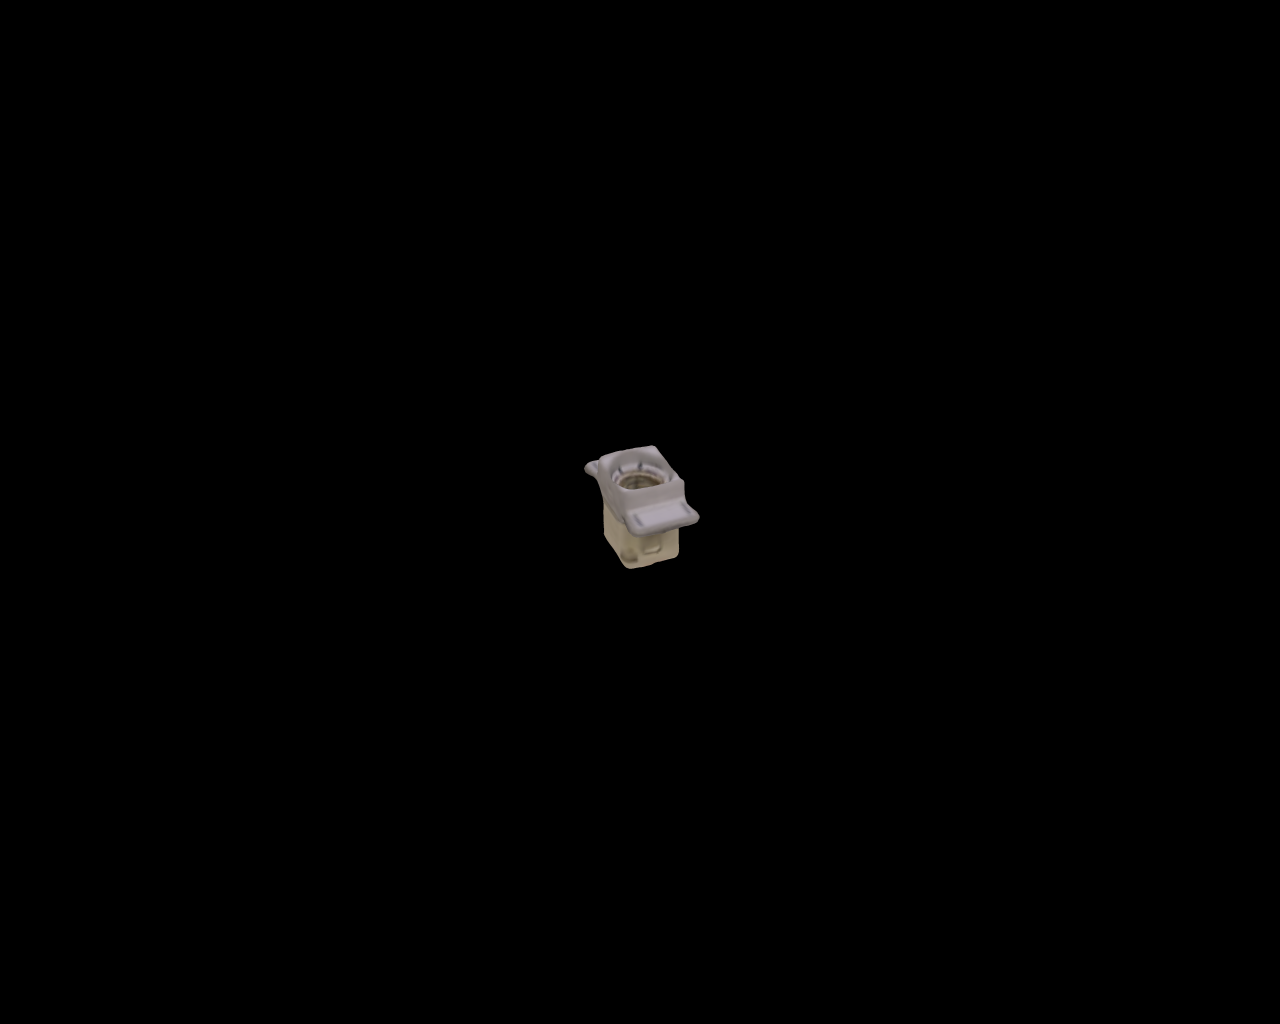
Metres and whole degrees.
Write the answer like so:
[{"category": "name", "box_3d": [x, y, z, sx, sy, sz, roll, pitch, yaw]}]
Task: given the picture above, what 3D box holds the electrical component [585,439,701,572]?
[{"category": "electrical component", "box_3d": [0.001, -0.003, 0.650, 0.042, 0.063, 0.081, -13, 38, -18]}]
